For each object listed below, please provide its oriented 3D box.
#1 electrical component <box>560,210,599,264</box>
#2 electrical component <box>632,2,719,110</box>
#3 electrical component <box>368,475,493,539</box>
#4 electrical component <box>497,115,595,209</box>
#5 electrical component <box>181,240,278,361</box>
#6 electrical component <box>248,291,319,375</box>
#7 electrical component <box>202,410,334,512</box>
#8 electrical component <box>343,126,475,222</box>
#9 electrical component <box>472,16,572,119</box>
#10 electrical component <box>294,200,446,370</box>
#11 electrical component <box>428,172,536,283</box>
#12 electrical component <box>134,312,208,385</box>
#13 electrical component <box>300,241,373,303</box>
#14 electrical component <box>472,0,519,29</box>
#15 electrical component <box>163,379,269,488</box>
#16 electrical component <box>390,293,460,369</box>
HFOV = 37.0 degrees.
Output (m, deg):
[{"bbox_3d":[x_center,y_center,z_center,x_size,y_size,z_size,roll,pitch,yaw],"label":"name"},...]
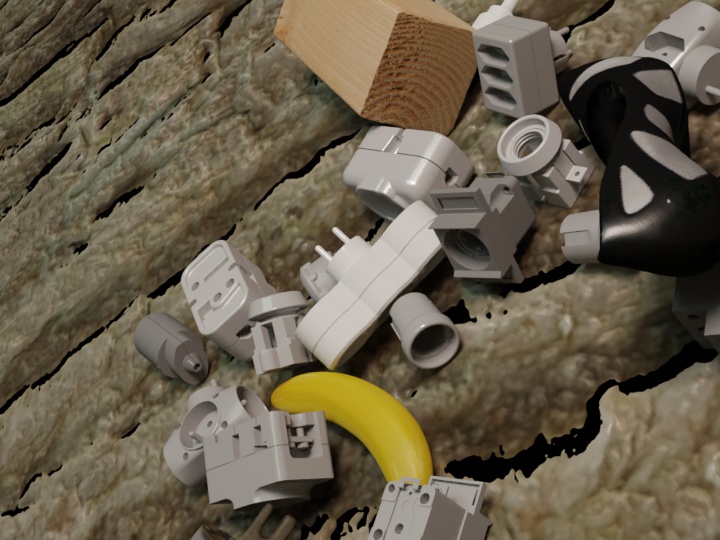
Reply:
[{"bbox_3d":[0.160,-0.022,0.707,0.046,0.040,0.040,-5,55,48],"label":"electrical component"},{"bbox_3d":[0.228,-0.135,0.732,0.077,0.043,0.079,-49,38,0],"label":"electrical component"},{"bbox_3d":[0.041,0.159,0.649,0.042,0.064,0.081,-2,57,41],"label":"electrical component"},{"bbox_3d":[0.130,-0.078,0.767,0.066,0.055,0.048,19,73,49],"label":"electrical component"},{"bbox_3d":[-0.103,0.027,0.897,0.054,0.059,0.095,-42,39,8],"label":"electrical component"},{"bbox_3d":[-0.059,0.048,0.832,0.048,0.066,0.055,-20,80,31],"label":"electrical component"},{"bbox_3d":[-0.065,0.137,0.757,0.089,0.050,0.055,-27,65,43],"label":"electrical component"},{"bbox_3d":[0.035,-0.073,0.854,0.095,0.054,0.059,15,70,49],"label":"electrical component"},{"bbox_3d":[0.135,-0.164,0.833,0.077,0.065,0.047,-29,33,-23],"label":"electrical component"},{"bbox_3d":[0.000,0.000,0.799,0.074,0.052,0.138,43,88,11],"label":"electrical component"},{"bbox_3d":[0.088,-0.032,0.755,0.042,0.081,0.063,1,41,43],"label":"electrical component"},{"bbox_3d":[-0.159,0.069,0.927,0.043,0.043,0.081,-55,39,-7],"label":"electrical component"},{"bbox_3d":[-0.013,0.002,0.846,0.062,0.048,0.048,-37,40,4],"label":"electrical component"},{"bbox_3d":[0.114,-0.204,0.904,0.035,0.035,0.061,16,68,48],"label":"electrical component"},{"bbox_3d":[-0.115,0.118,0.845,0.077,0.044,0.079,-40,40,11],"label":"electrical component"},{"bbox_3d":[0.044,0.042,0.763,0.040,0.040,0.046,-44,34,6],"label":"electrical component"}]
